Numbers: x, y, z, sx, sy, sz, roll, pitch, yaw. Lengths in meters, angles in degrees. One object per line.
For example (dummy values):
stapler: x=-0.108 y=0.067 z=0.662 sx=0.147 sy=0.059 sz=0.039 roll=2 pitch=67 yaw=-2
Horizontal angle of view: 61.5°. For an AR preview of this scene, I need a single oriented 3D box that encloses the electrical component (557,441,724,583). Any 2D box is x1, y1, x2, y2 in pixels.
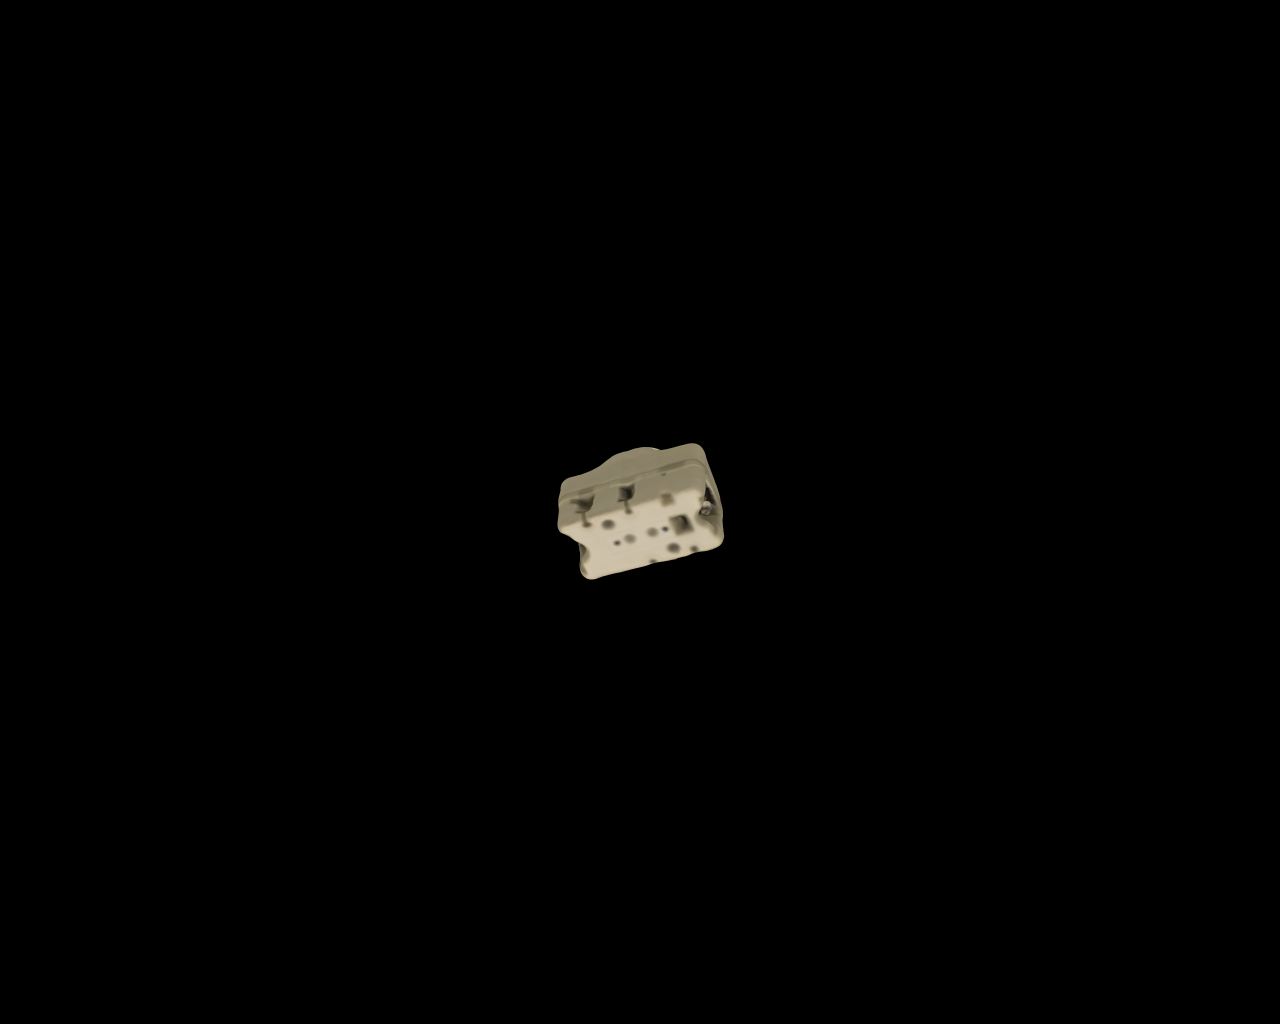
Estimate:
electrical component: x=0.001 y=-0.003 z=0.650 sx=0.089 sy=0.050 sz=0.056 roll=-15 pitch=36 yaw=11
